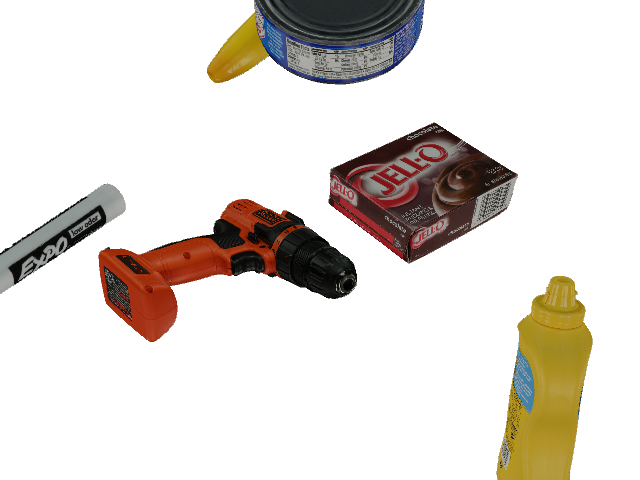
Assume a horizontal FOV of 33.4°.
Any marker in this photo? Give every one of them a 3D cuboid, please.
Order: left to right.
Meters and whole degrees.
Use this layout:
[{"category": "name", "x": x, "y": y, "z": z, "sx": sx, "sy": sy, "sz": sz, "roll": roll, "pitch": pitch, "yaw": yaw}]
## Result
[{"category": "marker", "x": -0.149, "y": 0.007, "z": 0.550, "sx": 0.020, "sy": 0.020, "sz": 0.120, "roll": 0, "pitch": 30, "yaw": 44}]

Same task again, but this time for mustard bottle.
[{"category": "mustard bottle", "x": 0.181, "y": 0.119, "z": 0.859, "sx": 0.058, "sy": 0.192, "sz": 0.096, "roll": 4, "pitch": 21, "yaw": 2}]

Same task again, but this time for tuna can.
[{"category": "tuna can", "x": 0.009, "y": -0.119, "z": 0.528, "sx": 0.086, "sy": 0.086, "sz": 0.034, "roll": 0, "pitch": -31, "yaw": 1}]

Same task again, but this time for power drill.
[{"category": "power drill", "x": -0.084, "y": 0.027, "z": 0.937, "sx": 0.187, "sy": 0.057, "sz": 0.185, "roll": -18, "pitch": 27, "yaw": -31}]

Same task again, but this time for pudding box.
[{"category": "pudding box", "x": 0.076, "y": -0.038, "z": 0.799, "sx": 0.113, "sy": 0.039, "sz": 0.090, "roll": -25, "pitch": 48, "yaw": -33}]

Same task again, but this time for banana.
[{"category": "banana", "x": -0.033, "y": -0.200, "z": 0.903, "sx": 0.070, "sy": 0.197, "sz": 0.037, "roll": -17, "pitch": -55, "yaw": 37}]
